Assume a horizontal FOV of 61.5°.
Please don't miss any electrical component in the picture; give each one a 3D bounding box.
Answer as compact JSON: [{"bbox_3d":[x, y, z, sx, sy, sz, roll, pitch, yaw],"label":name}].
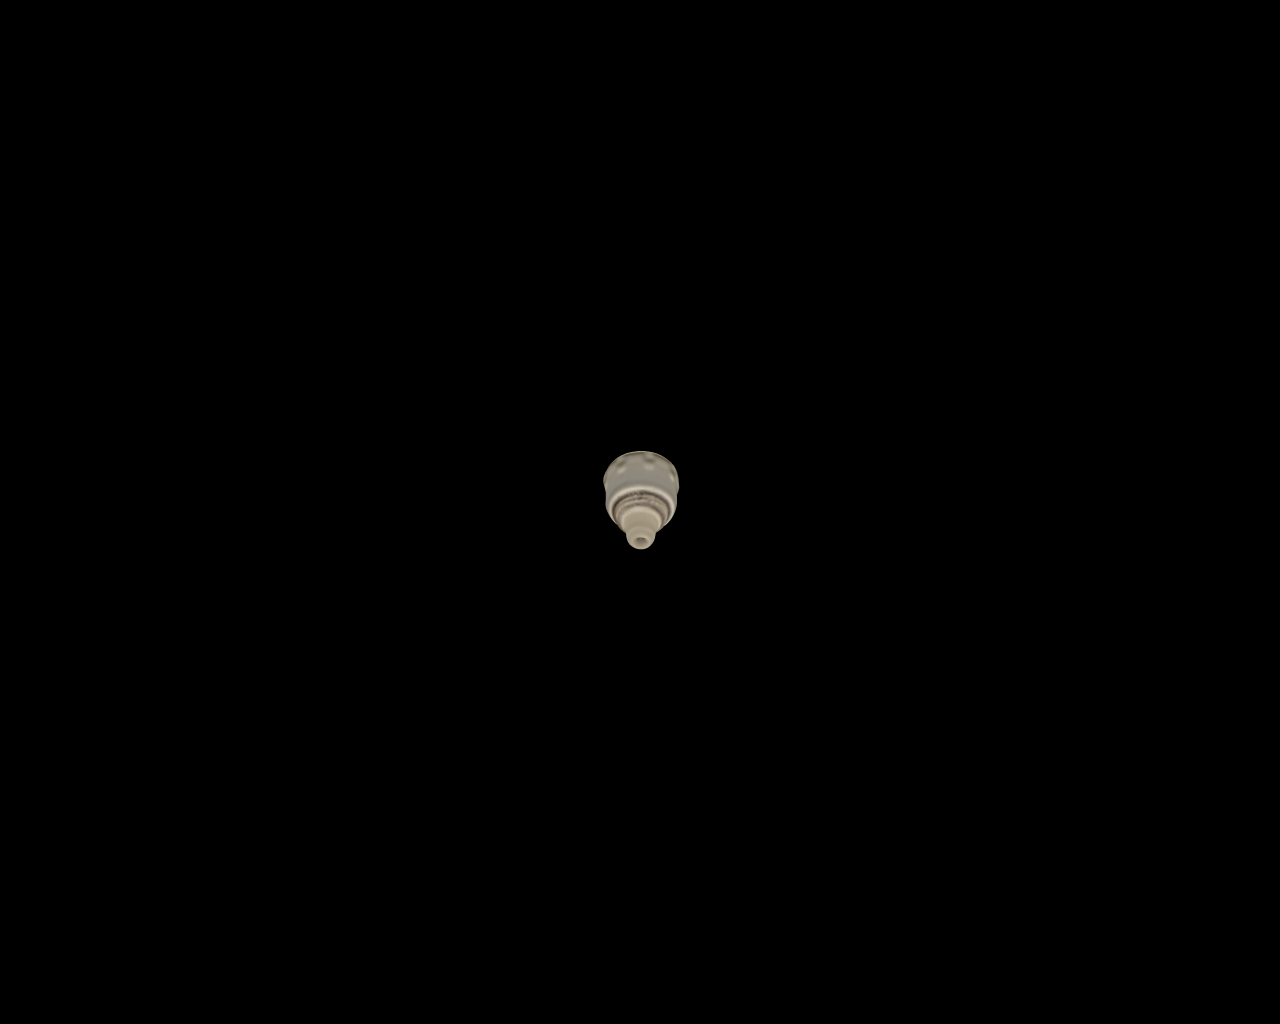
[{"bbox_3d":[0.001,-0.003,0.650,0.048,0.048,0.062,0,44,0],"label":"electrical component"}]
